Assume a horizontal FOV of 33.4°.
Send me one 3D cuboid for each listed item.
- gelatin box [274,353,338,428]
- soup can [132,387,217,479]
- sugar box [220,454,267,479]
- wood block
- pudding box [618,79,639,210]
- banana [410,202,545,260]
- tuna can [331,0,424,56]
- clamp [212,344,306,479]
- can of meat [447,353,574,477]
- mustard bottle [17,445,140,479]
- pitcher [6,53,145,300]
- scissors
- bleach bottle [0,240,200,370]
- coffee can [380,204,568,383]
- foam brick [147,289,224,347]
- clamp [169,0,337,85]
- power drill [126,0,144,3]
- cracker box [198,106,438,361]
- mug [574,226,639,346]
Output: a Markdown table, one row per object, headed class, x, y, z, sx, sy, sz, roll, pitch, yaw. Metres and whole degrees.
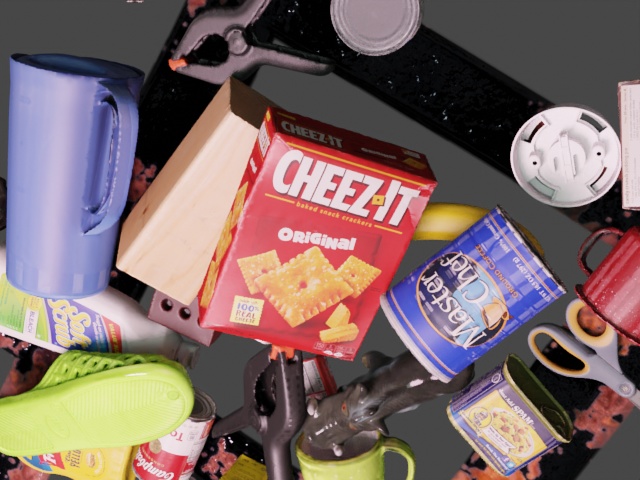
| class | x | y | z | sx | sy | sz | roll | pitch | yaw |
| --- | --- | --- | --- | --- | --- | --- | --- | --- | --- |
| gelatin box | -0.025 | 0.166 | 1.162 | 0.089 | 0.030 | 0.073 | -17 | 98 | 21 |
| soup can | -0.163 | 0.222 | 1.201 | 0.068 | 0.068 | 0.102 | 27 | 112 | 7 |
| sugar box | -0.113 | 0.314 | 1.155 | 0.048 | 0.176 | 0.093 | 22 | 111 | 9 |
| wood block | -0.111 | -0.048 | 1.075 | 0.090 | 0.091 | 0.206 | 30 | 115 | -21 |
| pudding box | 0.290 | -0.084 | 0.948 | 0.039 | 0.090 | 0.113 | -3 | 94 | 22 |
| banana | 0.138 | -0.003 | 1.056 | 0.198 | 0.037 | 0.070 | 17 | 110 | 11 |
| tuna can | 0.055 | -0.220 | 1.015 | 0.086 | 0.033 | 0.086 | 5 | 108 | 15 |
| clamp | -0.050 | 0.195 | 1.109 | 0.165 | 0.036 | 0.210 | 52 | 138 | 34 |
| can of meat | 0.192 | 0.181 | 1.088 | 0.084 | 0.057 | 0.102 | -40 | 93 | 25 |
| mustard bottle | -0.305 | 0.230 | 1.250 | 0.192 | 0.058 | 0.096 | 17 | 110 | 11 |
| pitcher | -0.252 | -0.063 | 1.087 | 0.145 | 0.149 | 0.243 | 9 | 106 | 0 |
| scissors | 0.306 | 0.127 | 1.058 | 0.202 | 0.016 | 0.096 | 27 | 113 | 7 |
| bleach bottle | -0.253 | 0.085 | 1.189 | 0.251 | 0.068 | 0.103 | 17 | 110 | 8 |
| coffee can | 0.141 | 0.050 | 0.985 | 0.140 | 0.102 | 0.103 | -39 | 93 | 11 |
| foam brick | -0.137 | 0.071 | 1.154 | 0.078 | 0.051 | 0.053 | 23 | 112 | 8 |
| clamp | -0.068 | -0.193 | 1.058 | 0.172 | 0.039 | 0.120 | -24 | 94 | 28 |
| power drill | -0.118 | -0.319 | 1.023 | 0.188 | 0.057 | 0.184 | 5 | 108 | 15 |
| cracker box | -0.007 | 0.001 | 1.015 | 0.164 | 0.072 | 0.214 | 15 | 116 | -17 |
| mug | 0.293 | 0.034 | 1.002 | 0.082 | 0.093 | 0.117 | -55 | 51 | 18 |
